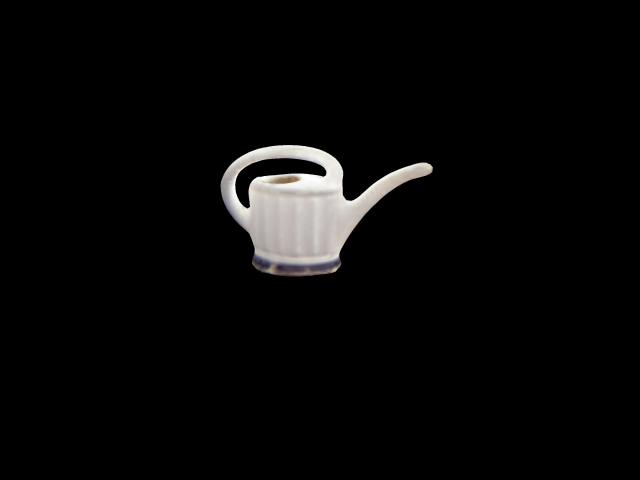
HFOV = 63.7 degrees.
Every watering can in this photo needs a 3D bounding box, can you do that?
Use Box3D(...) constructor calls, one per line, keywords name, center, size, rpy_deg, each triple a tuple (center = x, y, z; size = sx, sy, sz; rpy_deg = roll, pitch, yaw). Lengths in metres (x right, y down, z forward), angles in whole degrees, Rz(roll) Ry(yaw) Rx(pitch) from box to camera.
Box3D(name="watering can", center=(0.003, -0.043, 0.850), size=(0.348, 0.221, 0.106), rpy_deg=(4, 21, 11))
